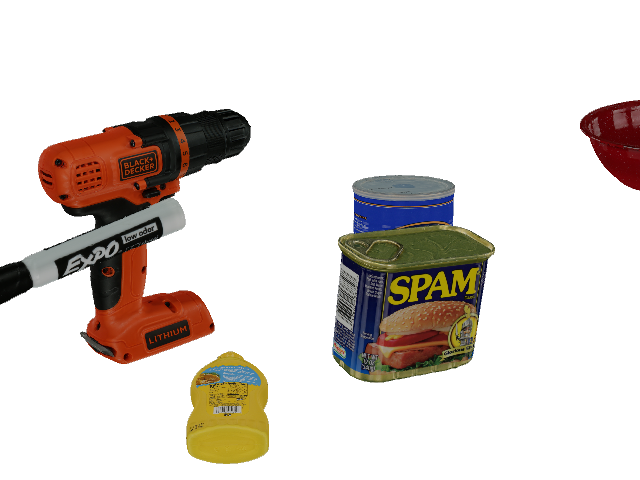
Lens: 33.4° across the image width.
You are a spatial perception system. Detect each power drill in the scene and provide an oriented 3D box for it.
[{"bbox_3d":[-0.131,-0.007,0.861,0.184,0.188,0.057,-18,25,-35],"label":"power drill"}]

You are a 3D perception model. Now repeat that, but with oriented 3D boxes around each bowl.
[{"bbox_3d":[0.319,-0.083,0.974,0.162,0.055,0.162,-5,23,2],"label":"bowl"}]

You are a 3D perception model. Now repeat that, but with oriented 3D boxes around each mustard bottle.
[{"bbox_3d":[-0.112,0.194,1.310,0.096,0.058,0.191,-2,27,-3],"label":"mustard bottle"}]

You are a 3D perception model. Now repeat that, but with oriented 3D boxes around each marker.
[{"bbox_3d":[-0.127,0.006,0.567,0.120,0.020,0.020,-25,13,-31],"label":"marker"}]

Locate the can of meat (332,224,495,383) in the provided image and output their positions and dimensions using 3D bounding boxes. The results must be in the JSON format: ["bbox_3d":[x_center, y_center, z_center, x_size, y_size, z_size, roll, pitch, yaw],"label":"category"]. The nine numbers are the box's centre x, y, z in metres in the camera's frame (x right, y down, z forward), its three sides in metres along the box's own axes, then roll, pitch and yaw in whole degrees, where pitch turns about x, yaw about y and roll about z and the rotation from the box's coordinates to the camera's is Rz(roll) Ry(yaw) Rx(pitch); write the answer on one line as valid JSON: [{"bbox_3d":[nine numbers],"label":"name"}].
[{"bbox_3d":[0.059,0.041,0.702,0.101,0.084,0.058,-6,23,-28],"label":"can of meat"}]

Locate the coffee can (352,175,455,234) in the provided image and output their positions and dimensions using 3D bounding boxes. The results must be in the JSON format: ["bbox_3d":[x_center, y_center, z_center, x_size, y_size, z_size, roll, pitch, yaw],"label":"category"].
[{"bbox_3d":[0.084,0.011,1.086,0.103,0.140,0.103,0,14,0],"label":"coffee can"}]
